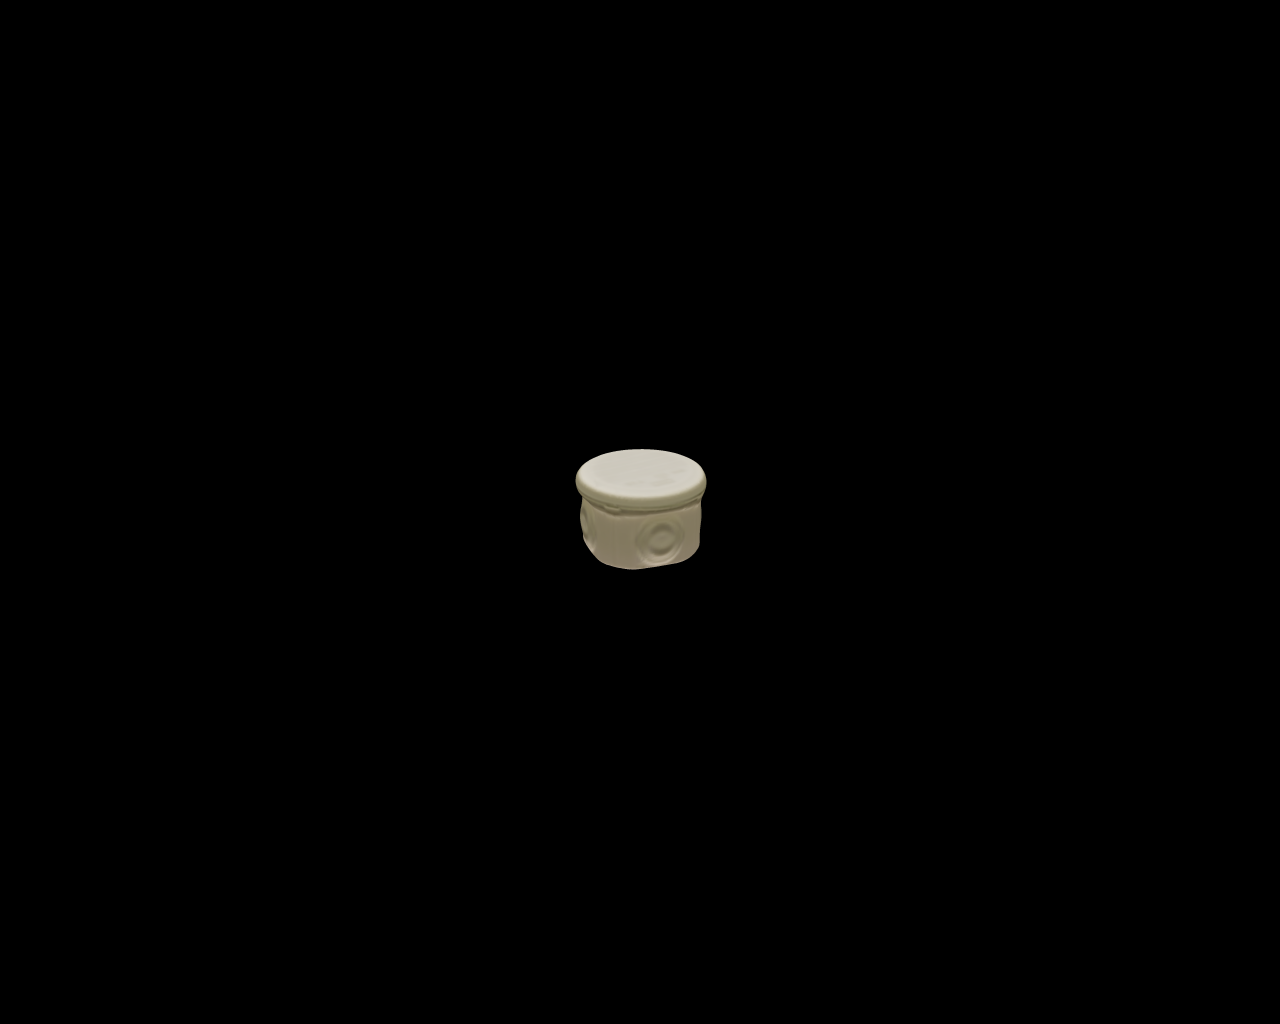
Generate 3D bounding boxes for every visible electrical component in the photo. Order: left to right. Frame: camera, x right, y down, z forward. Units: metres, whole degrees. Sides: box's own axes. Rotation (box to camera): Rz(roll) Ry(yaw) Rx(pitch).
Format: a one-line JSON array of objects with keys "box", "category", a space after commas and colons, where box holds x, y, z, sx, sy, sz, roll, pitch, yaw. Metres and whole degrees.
[{"box": [0.001, -0.003, 0.650, 0.080, 0.050, 0.080, 0, 25, 0], "category": "electrical component"}]
